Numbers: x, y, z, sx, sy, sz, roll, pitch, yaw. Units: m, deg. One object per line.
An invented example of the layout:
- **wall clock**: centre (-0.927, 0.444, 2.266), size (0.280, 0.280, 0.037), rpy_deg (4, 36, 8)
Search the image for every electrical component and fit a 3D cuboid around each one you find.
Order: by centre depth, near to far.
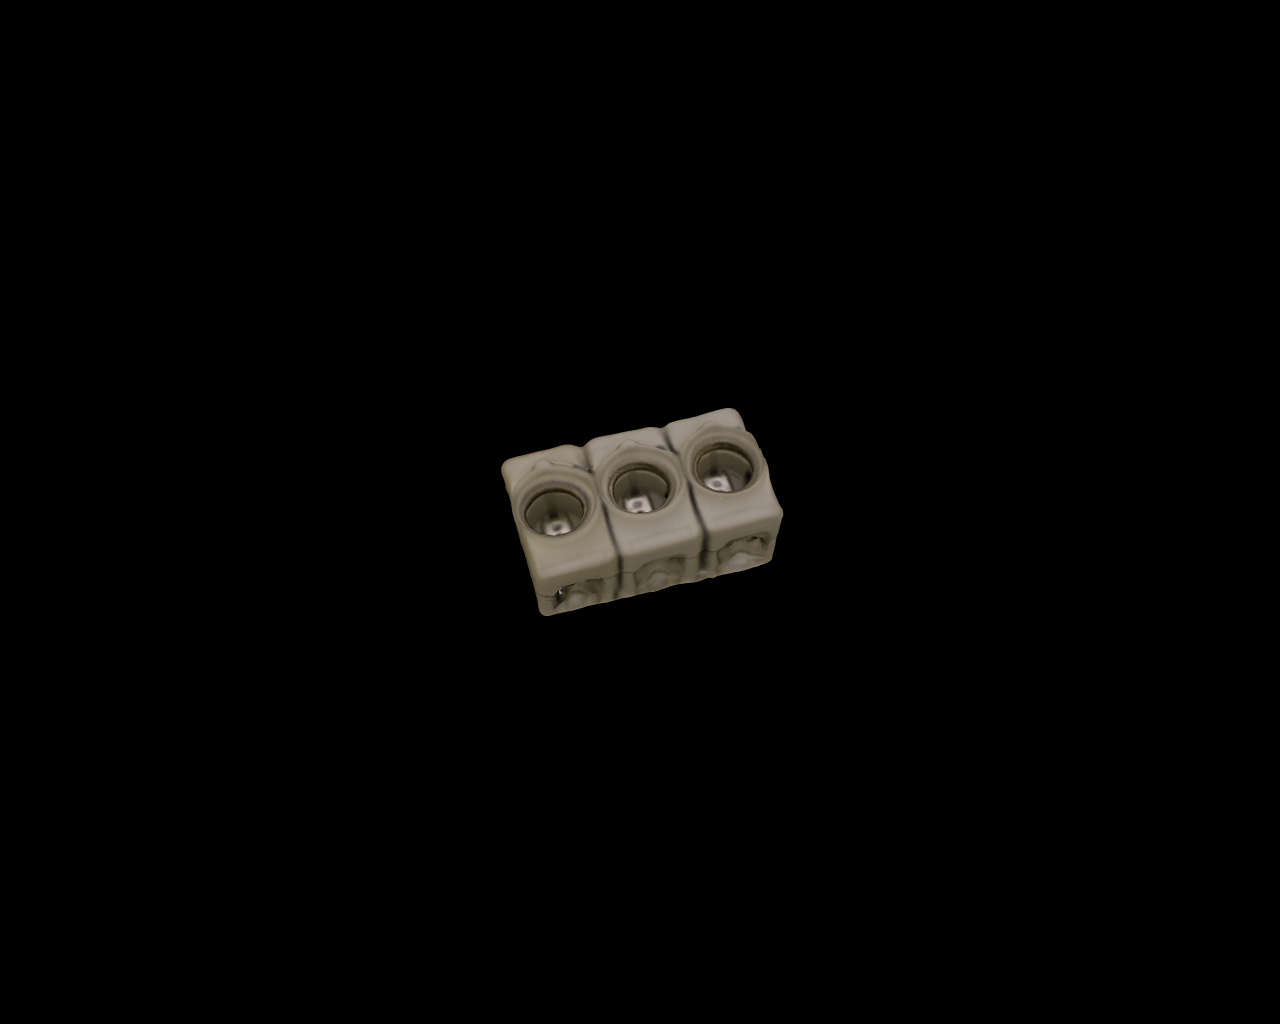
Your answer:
- **electrical component**: centre (0.001, -0.003, 0.650), size (0.150, 0.089, 0.061), rpy_deg (-14, -32, -9)
